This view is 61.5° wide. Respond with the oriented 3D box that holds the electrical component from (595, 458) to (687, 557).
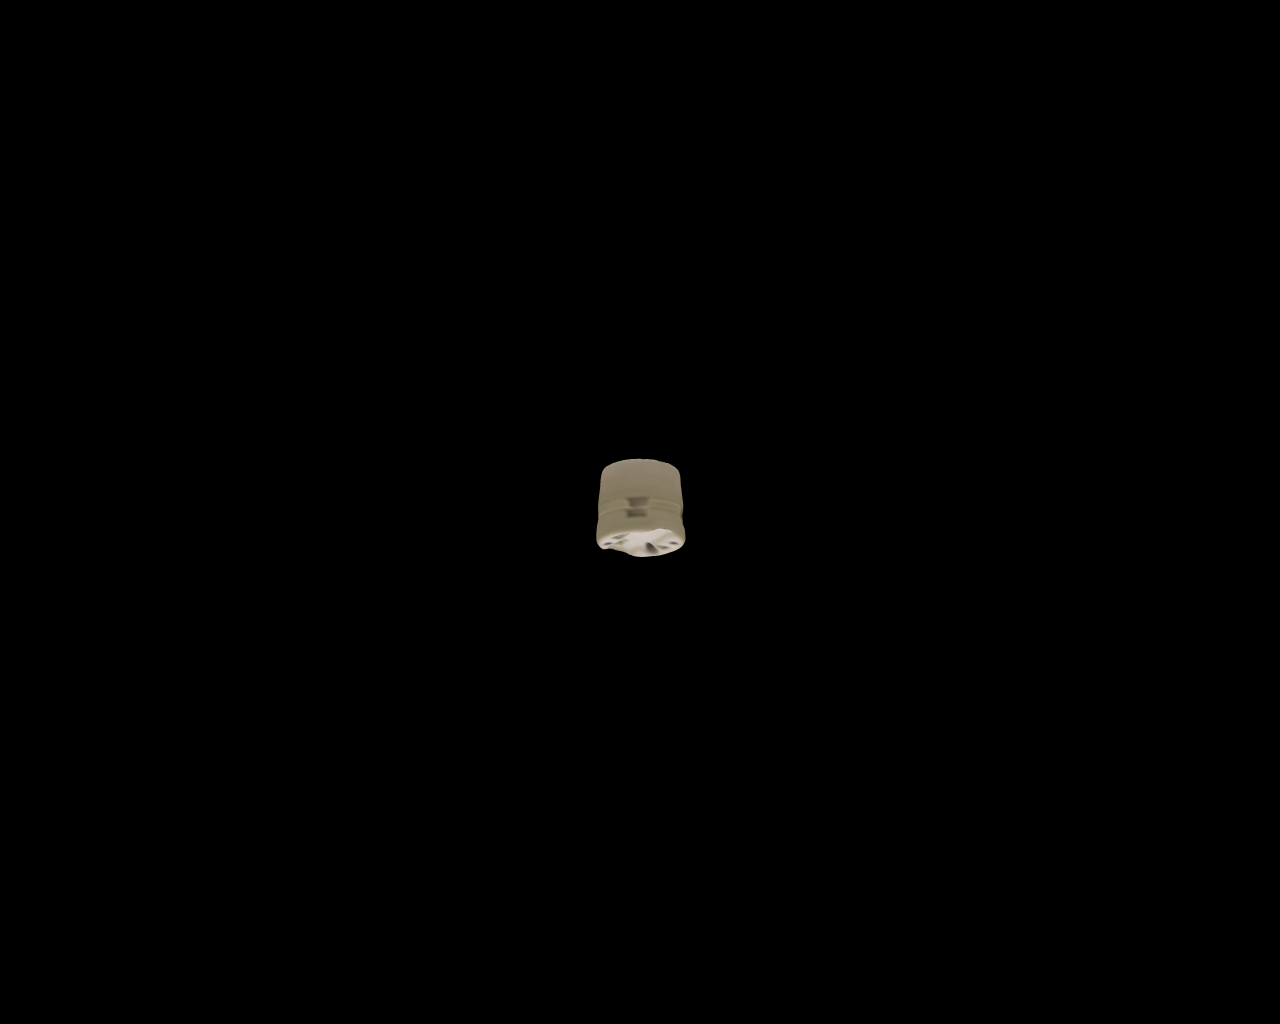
[{"bbox_3d":[0.001,-0.003,0.650,0.055,0.047,0.055,0,-18,0],"label":"electrical component"}]
